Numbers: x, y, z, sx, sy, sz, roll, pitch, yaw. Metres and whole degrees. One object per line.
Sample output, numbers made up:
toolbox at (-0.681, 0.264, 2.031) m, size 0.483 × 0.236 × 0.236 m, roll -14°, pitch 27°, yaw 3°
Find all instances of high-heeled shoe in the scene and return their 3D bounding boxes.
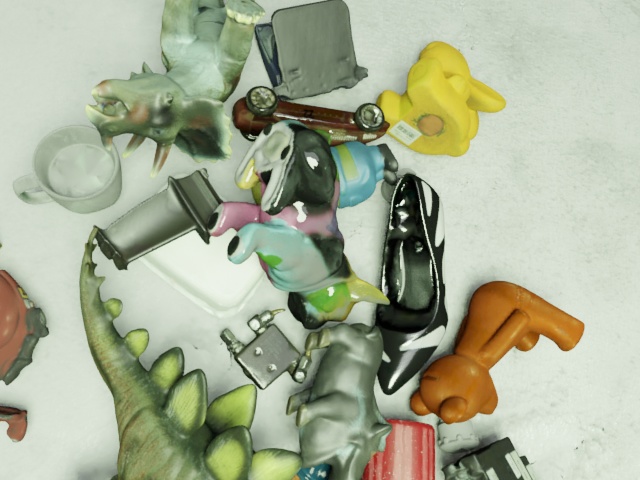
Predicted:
high-heeled shoe at (0.101, 0.046, 0.638) m, size 0.086 × 0.145 × 0.249 m, roll 2°, pitch 54°, yaw 27°

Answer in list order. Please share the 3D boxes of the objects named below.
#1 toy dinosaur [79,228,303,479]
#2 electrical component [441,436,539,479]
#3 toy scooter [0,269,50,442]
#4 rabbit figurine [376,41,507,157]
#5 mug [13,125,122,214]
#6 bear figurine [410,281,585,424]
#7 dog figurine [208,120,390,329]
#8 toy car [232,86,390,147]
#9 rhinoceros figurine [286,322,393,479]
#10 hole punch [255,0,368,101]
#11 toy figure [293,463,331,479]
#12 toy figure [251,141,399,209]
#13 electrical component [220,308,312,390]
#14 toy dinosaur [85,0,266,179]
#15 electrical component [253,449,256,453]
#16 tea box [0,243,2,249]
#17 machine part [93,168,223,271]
toy dinosaur at (-0.135, 0.217, 0.512) m, size 0.198 × 0.105 × 0.471 m, roll -36°, pitch 88°, yaw 8°
electrical component at (0.210, 0.296, 0.619) m, size 0.134 × 0.058 × 0.115 m, roll 10°, pitch 50°, yaw -49°
toy scooter at (-0.335, 0.127, 0.537) m, size 0.135 × 0.075 × 0.184 m, roll 28°, pitch 74°, yaw -7°
rabbit figurine at (0.173, -0.206, 0.741) m, size 0.162 × 0.122 × 0.173 m, roll 23°, pitch 53°, yaw -11°
mug at (-0.266, -0.061, 0.585) m, size 0.109 × 0.107 × 0.081 m, roll -28°, pitch 84°, yaw -15°
bear figurine at (0.208, 0.151, 0.651) m, size 0.132 × 0.120 × 0.196 m, roll 34°, pitch 68°, yaw -7°
dog figurine at (-0.001, -0.002, 0.587) m, size 0.219 × 0.109 × 0.191 m, roll 31°, pitch 90°, yaw -37°
toy car at (-0.011, -0.145, 0.685) m, size 0.202 × 0.089 × 0.053 m, roll 7°, pitch 72°, yaw -15°
rhinoceros figurine at (0.024, 0.181, 0.573) m, size 0.112 × 0.073 × 0.190 m, roll 14°, pitch 72°, yaw -15°
hole punch at (-0.019, -0.251, 0.720) m, size 0.142 × 0.092 × 0.115 m, roll -19°, pitch 111°, yaw -21°
toy figure at (-0.034, 0.292, 0.586) m, size 0.058 × 0.064 × 0.154 m, roll 19°, pitch 61°, yaw 31°
toy figure at (0.004, -0.076, 0.671) m, size 0.180 × 0.082 × 0.089 m, roll -19°, pitch 39°, yaw -9°
electrical component at (-0.057, 0.128, 0.627) m, size 0.078 × 0.045 × 0.102 m, roll -34°, pitch 87°, yaw -21°
toy dinosaur at (-0.137, -0.225, 0.634) m, size 0.131 × 0.192 × 0.405 m, roll 16°, pitch 37°, yaw -11°
electrical component at (-0.090, 0.230, 0.582) m, size 0.094 × 0.063 × 0.021 m, roll 35°, pitch 71°, yaw -4°
tea box at (-0.425, 0.039, 0.538) m, size 0.098 × 0.068 × 0.169 m, roll 33°, pitch 70°, yaw -5°
machine part at (-0.166, -0.018, 0.573) m, size 0.139 × 0.039 × 0.084 m, roll -29°, pitch 91°, yaw -21°
